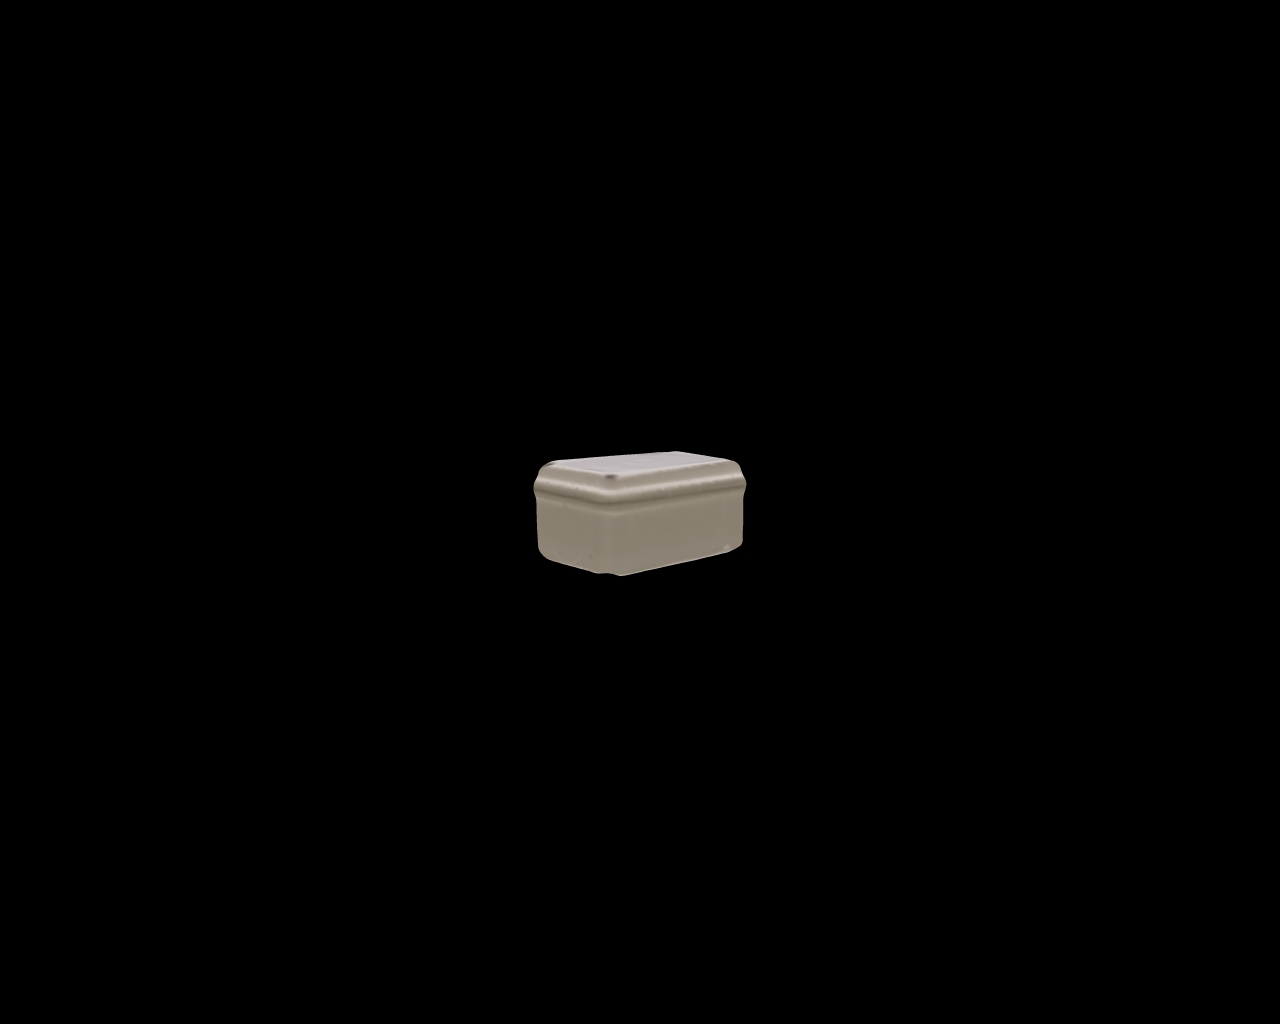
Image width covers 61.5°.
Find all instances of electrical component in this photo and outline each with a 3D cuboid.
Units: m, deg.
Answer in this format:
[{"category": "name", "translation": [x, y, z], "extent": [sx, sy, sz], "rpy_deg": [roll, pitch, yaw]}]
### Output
[{"category": "electrical component", "translation": [0.001, -0.003, 0.650], "extent": [0.113, 0.057, 0.078], "rpy_deg": [-8, 13, -39]}]
